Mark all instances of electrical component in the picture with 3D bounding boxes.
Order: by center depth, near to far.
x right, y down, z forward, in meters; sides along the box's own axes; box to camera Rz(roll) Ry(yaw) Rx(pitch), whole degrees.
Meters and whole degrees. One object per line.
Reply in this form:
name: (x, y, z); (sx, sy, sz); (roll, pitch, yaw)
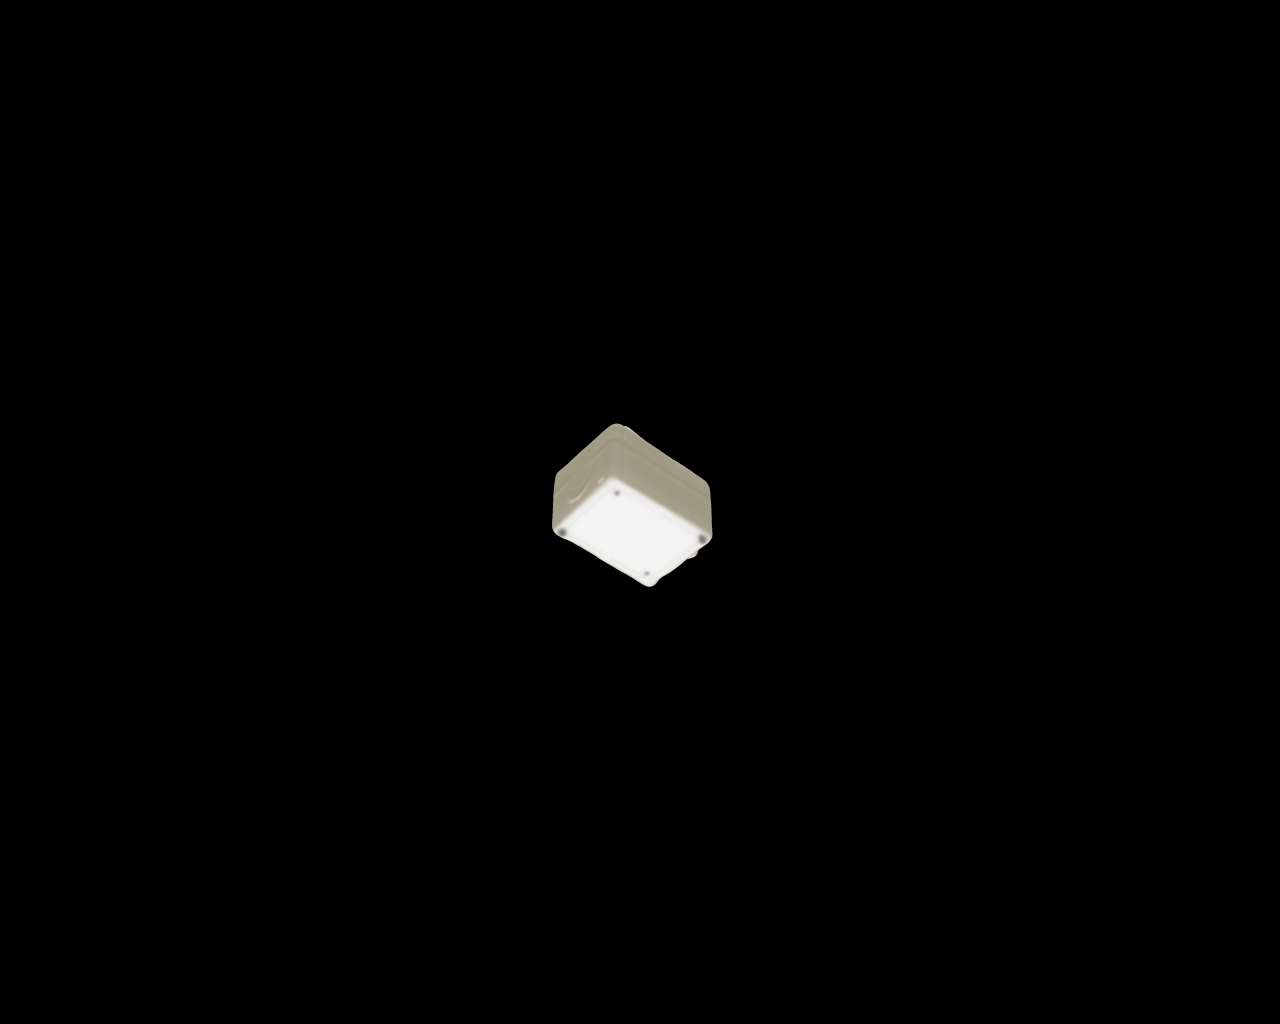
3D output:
electrical component: (0.001, -0.003, 0.650); (0.096, 0.061, 0.061); (32, -54, -27)
